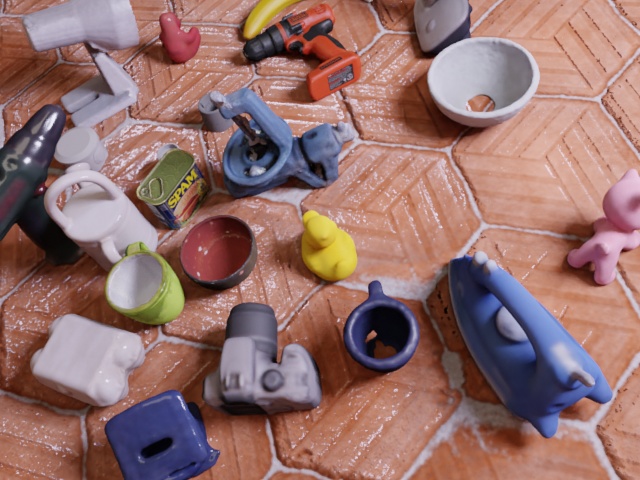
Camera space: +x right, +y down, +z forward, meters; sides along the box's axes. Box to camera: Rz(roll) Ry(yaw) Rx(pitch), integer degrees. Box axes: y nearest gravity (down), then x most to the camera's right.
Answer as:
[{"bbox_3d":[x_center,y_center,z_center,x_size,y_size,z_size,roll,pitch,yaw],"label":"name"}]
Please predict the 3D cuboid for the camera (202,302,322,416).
[{"bbox_3d":[-0.076,0.148,0.738,0.143,0.101,0.137,-6,60,8],"label":"camera"}]

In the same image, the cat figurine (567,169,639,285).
[{"bbox_3d":[0.383,-0.022,0.733,0.067,0.118,0.128,33,72,25],"label":"cat figurine"}]

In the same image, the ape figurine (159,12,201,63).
[{"bbox_3d":[-0.271,-0.388,1.078,0.077,0.092,0.076,11,64,17],"label":"ape figurine"}]

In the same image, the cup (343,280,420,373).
[{"bbox_3d":[0.078,0.119,0.727,0.091,0.095,0.117,-10,60,6],"label":"cup"}]

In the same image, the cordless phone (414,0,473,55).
[{"bbox_3d":[0.203,-0.418,0.948,0.094,0.185,0.147,-10,60,6],"label":"cordless phone"}]

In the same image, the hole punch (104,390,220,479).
[{"bbox_3d":[-0.195,0.252,0.709,0.108,0.091,0.101,-26,60,-4],"label":"hole punch"}]

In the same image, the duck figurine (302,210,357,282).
[{"bbox_3d":[0.007,0.003,0.810,0.077,0.086,0.104,-31,60,-6],"label":"duck figurine"}]

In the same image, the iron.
[{"bbox_3d":[0.231,0.093,0.685,0.118,0.142,0.257,-30,60,-6],"label":"iron"}]

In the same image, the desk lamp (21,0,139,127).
[{"bbox_3d":[-0.398,-0.329,0.999,0.203,0.214,0.117,-34,60,-9],"label":"desk lamp"}]

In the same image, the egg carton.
[{"bbox_3d":[-0.322,0.166,0.794,0.150,0.069,0.107,13,65,17],"label":"egg carton"}]

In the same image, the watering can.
[{"bbox_3d":[-0.328,-0.038,0.836,0.172,0.194,0.101,33,72,25],"label":"watering can"}]

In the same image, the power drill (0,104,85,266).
[{"bbox_3d":[-0.416,-0.060,0.857,0.075,0.209,0.230,24,68,22],"label":"power drill"}]

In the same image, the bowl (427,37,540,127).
[{"bbox_3d":[0.253,-0.235,0.901,0.167,0.075,0.167,-5,61,9],"label":"bowl"}]

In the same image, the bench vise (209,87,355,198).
[{"bbox_3d":[-0.064,-0.159,0.836,0.207,0.220,0.121,-28,60,-5],"label":"bench vise"}]
